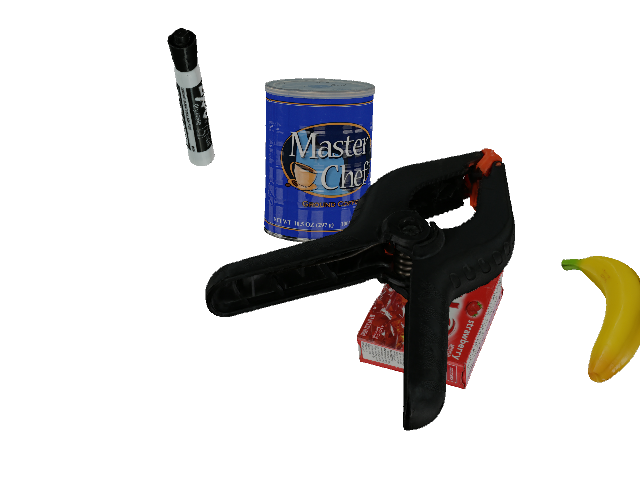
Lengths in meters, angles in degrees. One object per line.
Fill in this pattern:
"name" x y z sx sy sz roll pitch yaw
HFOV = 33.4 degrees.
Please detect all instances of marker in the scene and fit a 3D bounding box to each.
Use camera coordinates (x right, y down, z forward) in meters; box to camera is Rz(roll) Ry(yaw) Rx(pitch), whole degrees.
"marker" -0.089 -0.098 0.741 0.020 0.020 0.121 0 -38 2

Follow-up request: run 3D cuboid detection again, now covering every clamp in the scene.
"clamp" 0.045 0.015 0.498 0.171 0.039 0.120 -35 61 -30

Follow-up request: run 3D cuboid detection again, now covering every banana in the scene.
"banana" 0.278 0.066 1.017 0.070 0.037 0.197 -29 23 19

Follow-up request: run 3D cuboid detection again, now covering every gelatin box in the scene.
"gelatin box" 0.074 0.048 0.702 0.073 0.089 0.030 13 -40 20

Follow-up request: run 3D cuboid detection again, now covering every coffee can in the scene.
"coffee can" -0.002 -0.078 1.010 0.103 0.140 0.103 1 15 -1
